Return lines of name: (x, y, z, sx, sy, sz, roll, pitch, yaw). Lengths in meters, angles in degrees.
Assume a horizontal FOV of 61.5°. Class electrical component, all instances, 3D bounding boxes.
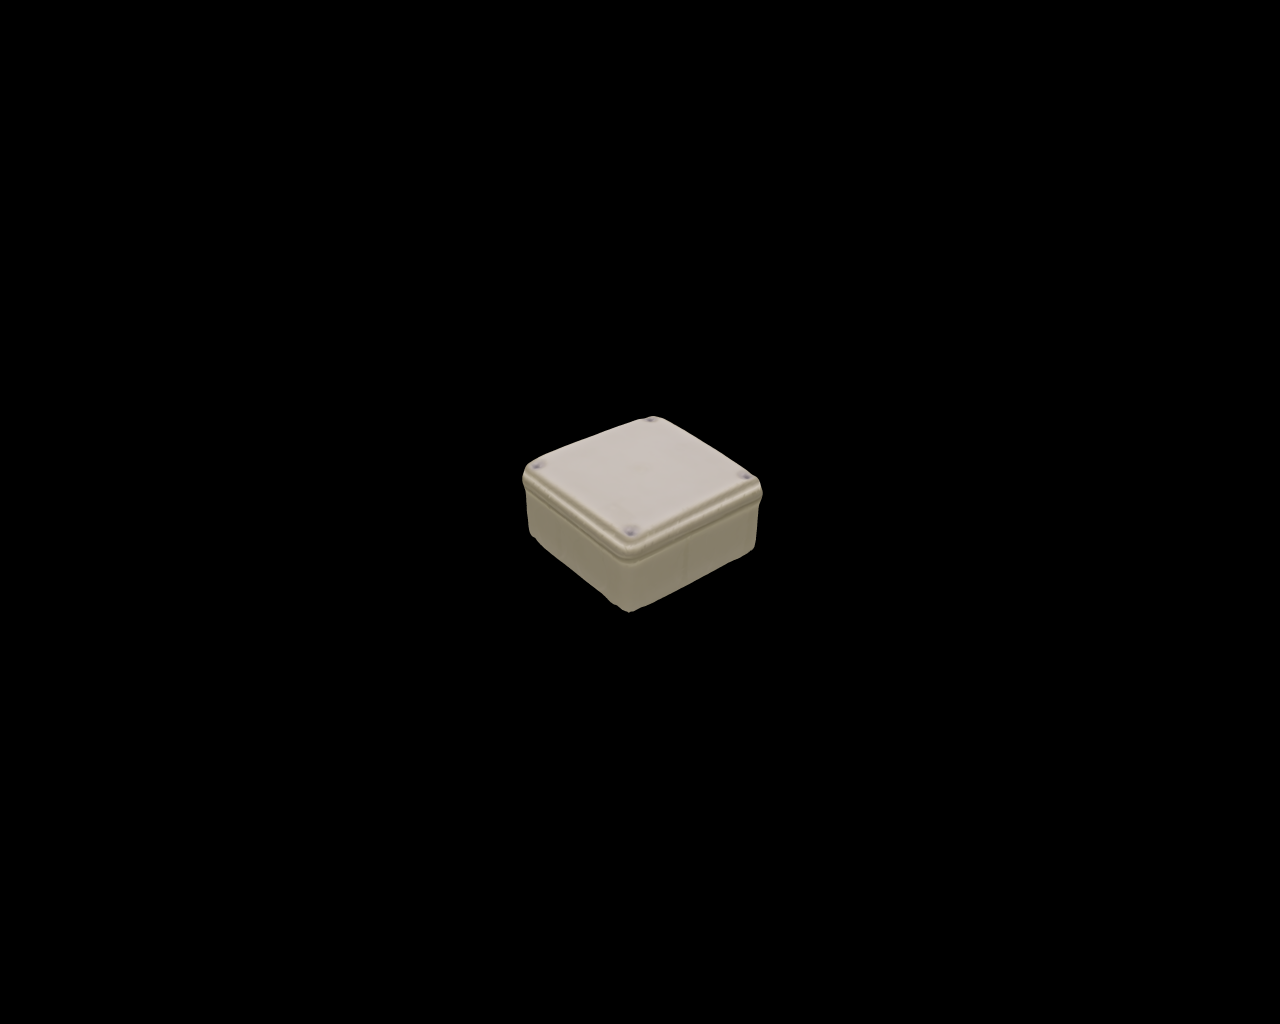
electrical component: (0.001, -0.003, 0.650, 0.109, 0.056, 0.109, -24, 41, -31)
